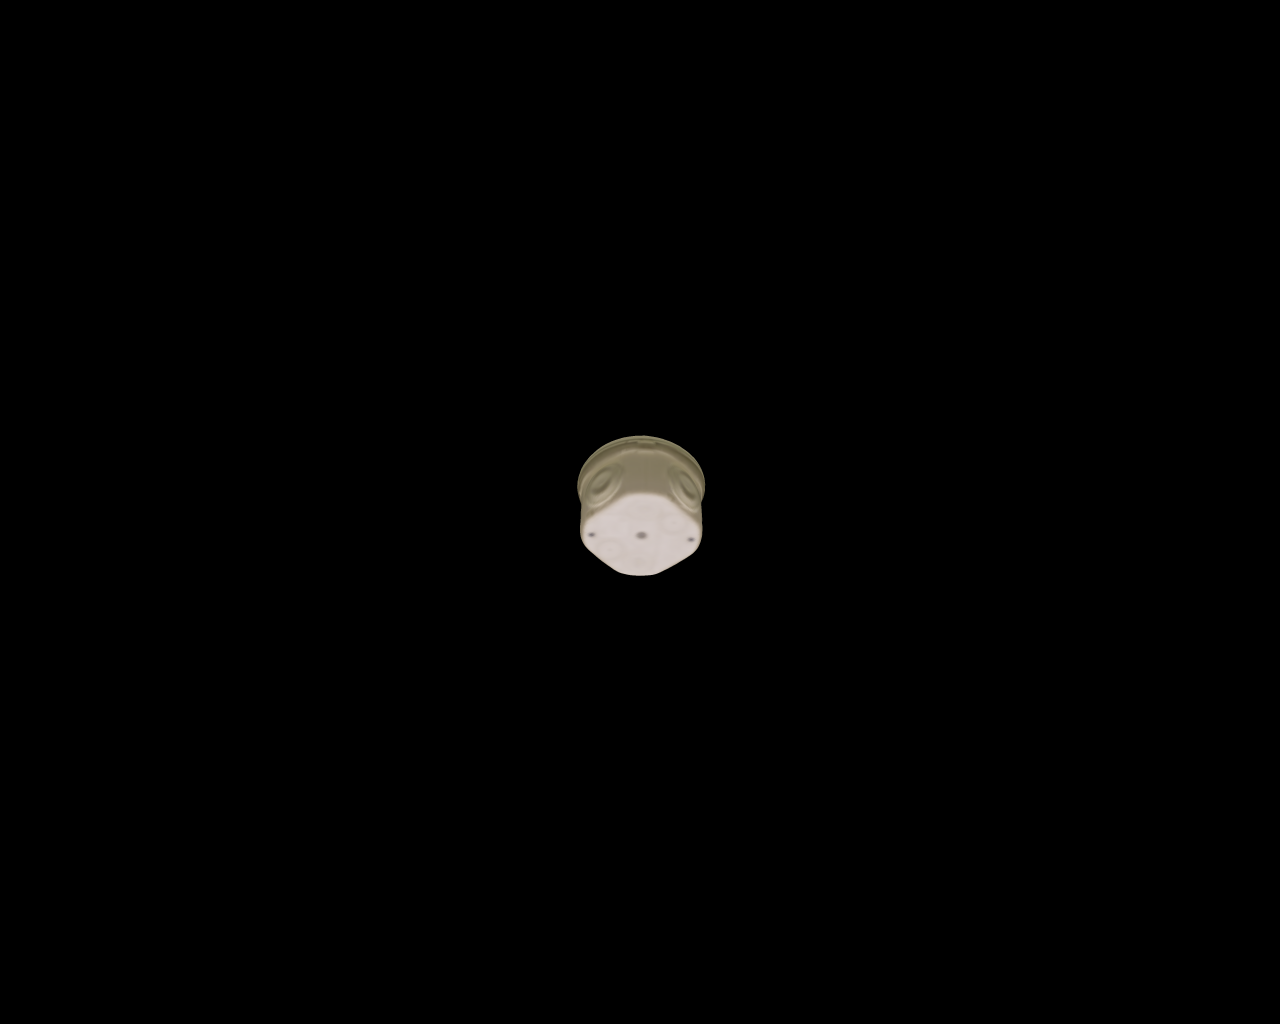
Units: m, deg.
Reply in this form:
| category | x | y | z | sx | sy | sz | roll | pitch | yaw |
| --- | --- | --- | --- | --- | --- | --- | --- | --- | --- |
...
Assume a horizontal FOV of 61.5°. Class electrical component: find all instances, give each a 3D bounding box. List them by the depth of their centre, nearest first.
| category | x | y | z | sx | sy | sz | roll | pitch | yaw |
| --- | --- | --- | --- | --- | --- | --- | --- | --- | --- |
| electrical component | 0.001 | -0.003 | 0.650 | 0.080 | 0.080 | 0.051 | 0 | 44 | 0 |
